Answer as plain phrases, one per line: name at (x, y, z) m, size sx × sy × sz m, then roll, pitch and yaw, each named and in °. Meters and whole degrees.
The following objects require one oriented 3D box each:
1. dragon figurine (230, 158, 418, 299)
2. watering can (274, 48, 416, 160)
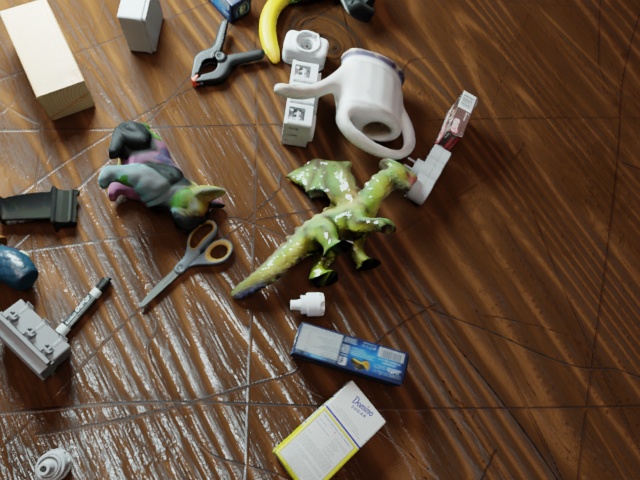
dragon figurine at (0.003, -0.050, 0.996) m, size 0.410 × 0.119 × 0.248 m, roll -17°, pitch 56°, yaw -1°
watering can at (0.069, -0.294, 1.037) m, size 0.345 × 0.103 × 0.229 m, roll 23°, pitch 59°, yaw -31°
